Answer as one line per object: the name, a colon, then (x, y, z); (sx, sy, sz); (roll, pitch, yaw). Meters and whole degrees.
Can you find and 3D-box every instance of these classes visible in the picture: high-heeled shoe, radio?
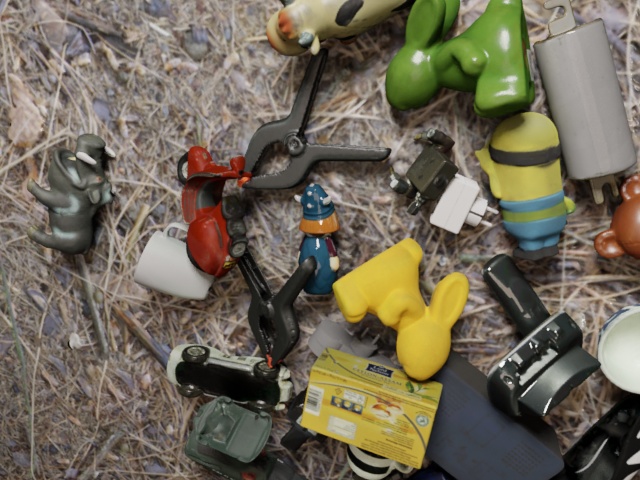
high-heeled shoe: (0.360, 0.303, 0.734); (0.249, 0.086, 0.145); (-27, 119, 1)
radio: (0.215, 0.267, 0.771); (0.229, 0.073, 0.131); (39, 110, 0)

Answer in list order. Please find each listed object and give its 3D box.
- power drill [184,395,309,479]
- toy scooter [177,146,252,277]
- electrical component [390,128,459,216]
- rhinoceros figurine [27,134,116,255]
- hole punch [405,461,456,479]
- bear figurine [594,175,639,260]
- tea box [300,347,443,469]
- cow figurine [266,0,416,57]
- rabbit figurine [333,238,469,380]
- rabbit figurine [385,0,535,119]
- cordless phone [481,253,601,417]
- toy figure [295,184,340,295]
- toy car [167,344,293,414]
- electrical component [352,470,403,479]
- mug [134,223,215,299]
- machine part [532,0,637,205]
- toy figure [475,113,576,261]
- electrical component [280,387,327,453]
power drill: (-0.103, 0.323, 0.815); (0.232, 0.086, 0.207); (18, 148, 15)
toy scooter: (-0.133, -0.046, 0.715); (0.135, 0.075, 0.183); (-17, 84, 46)
electrical component: (0.132, -0.091, 0.688); (0.045, 0.078, 0.102); (27, 118, -23)
rhinoceros figurine: (-0.361, -0.065, 0.790); (0.112, 0.073, 0.190); (21, 109, 6)
hole punch: (0.178, 0.414, 0.813); (0.116, 0.092, 0.142); (46, 113, 0)
bear figurine: (0.441, 0.006, 0.621); (0.196, 0.132, 0.120); (25, 98, -2)
tea box: (0.068, 0.221, 0.720); (0.170, 0.068, 0.098); (16, 107, 14)
cow figurine: (0.028, -0.271, 0.623); (0.195, 0.127, 0.085); (-22, 98, 14)
rabbit figurine: (0.118, 0.095, 0.717); (0.162, 0.122, 0.173); (-27, 79, -4)
rabbit figurine: (0.150, -0.208, 0.625); (0.170, 0.121, 0.159); (-6, 110, 28)
cordless phone: (0.252, 0.120, 0.699); (0.146, 0.089, 0.184); (-34, 88, -14)
toy figure: (-0.004, -0.002, 0.745); (0.064, 0.058, 0.154); (2, 102, 6)
toy car: (-0.140, 0.213, 0.836); (0.202, 0.056, 0.073); (10, 102, 7)
electrical component: (0.083, 0.381, 0.856); (0.094, 0.021, 0.063); (-38, 95, 20)
mug: (-0.202, 0.033, 0.789); (0.107, 0.081, 0.109); (25, 102, -8)
machine part: (0.308, -0.160, 0.624); (0.079, 0.079, 0.243); (-17, 101, 16)
toy figure: (0.259, -0.064, 0.655); (0.082, 0.089, 0.180); (-19, 100, -30)
electrical component: (-0.012, 0.273, 0.830); (0.075, 0.048, 0.119); (34, 110, 1)
